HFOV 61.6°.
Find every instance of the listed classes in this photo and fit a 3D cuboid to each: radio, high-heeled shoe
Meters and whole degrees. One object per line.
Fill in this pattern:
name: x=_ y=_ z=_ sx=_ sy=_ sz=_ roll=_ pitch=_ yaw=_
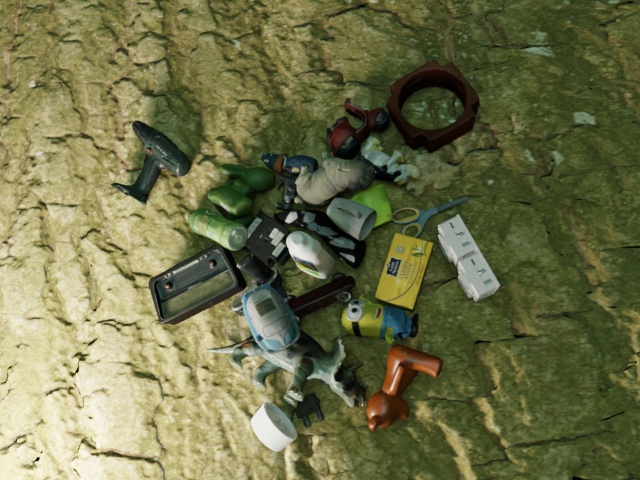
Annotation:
radio: x=-0.319 y=0.115 z=1.392 sx=0.230 sy=0.073 sz=0.131 roll=-26 pitch=71 yaw=3
high-heeled shoe: x=-0.003 y=-0.004 z=1.368 sx=0.249 sy=0.086 sz=0.145 roll=2 pitch=91 yaw=21

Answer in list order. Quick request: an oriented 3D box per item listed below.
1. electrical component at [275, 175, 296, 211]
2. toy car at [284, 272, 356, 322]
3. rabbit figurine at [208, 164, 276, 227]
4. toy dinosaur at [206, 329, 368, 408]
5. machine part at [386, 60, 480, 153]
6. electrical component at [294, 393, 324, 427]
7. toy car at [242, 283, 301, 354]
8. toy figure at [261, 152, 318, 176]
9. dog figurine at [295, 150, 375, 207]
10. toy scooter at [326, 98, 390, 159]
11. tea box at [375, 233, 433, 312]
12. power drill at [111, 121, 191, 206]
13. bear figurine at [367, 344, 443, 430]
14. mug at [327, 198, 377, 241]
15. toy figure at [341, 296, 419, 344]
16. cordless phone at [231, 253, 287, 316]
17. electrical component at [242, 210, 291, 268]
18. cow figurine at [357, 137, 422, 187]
electrical component: x=-0.092 y=-0.123 z=1.418 sx=0.045 sy=0.078 sz=0.102 roll=8 pitch=80 yaw=-9
toy car: x=-0.005 y=0.147 z=1.316 sx=0.202 sy=0.053 sz=0.089 roll=-24 pitch=27 yaw=2
rabbit figurine: x=-0.202 y=-0.133 z=1.435 sx=0.159 sy=0.121 sz=0.170 roll=37 pitch=66 yaw=26
toy dinosaur: x=-0.076 y=0.271 z=1.280 sx=0.405 sy=0.131 sz=0.192 roll=23 pitch=56 yaw=26
machine part: x=0.290 y=-0.343 z=1.388 sx=0.201 sy=0.087 sz=0.201 roll=-30 pitch=69 yaw=2
electrical component: x=-0.031 y=0.394 z=1.280 sx=0.063 sy=0.021 sz=0.094 roll=-27 pitch=70 yaw=3
toy car: x=-0.114 y=0.168 z=1.219 sx=0.109 sy=0.103 sz=0.162 roll=-26 pitch=72 yaw=-11
toy figure: x=-0.084 y=-0.202 z=1.439 sx=0.155 sy=0.064 sz=0.057 roll=9 pitch=99 yaw=14
dog figurine: x=0.032 y=-0.137 z=1.314 sx=0.121 sy=0.191 sz=0.172 roll=39 pitch=85 yaw=-25
toy scooter: x=0.083 y=-0.305 z=1.427 sx=0.184 sy=0.075 sz=0.135 roll=-41 pitch=71 yaw=-5
tea box: x=0.205 y=0.079 z=1.296 sx=0.098 sy=0.068 sz=0.169 roll=15 pitch=79 yaw=15
power drill: x=-0.496 y=-0.212 z=1.526 sx=0.232 sy=0.086 sz=0.207 roll=31 pitch=75 yaw=15
bear figurine: x=0.185 y=0.338 z=1.201 sx=0.132 sy=0.120 sz=0.195 roll=16 pitch=80 yaw=12
mug: x=0.067 y=-0.059 z=1.278 sx=0.107 sy=0.109 sz=0.081 roll=27 pitch=86 yaw=24
toy figure: x=0.140 y=0.196 z=1.269 sx=0.180 sy=0.082 sz=0.089 roll=11 pitch=107 yaw=8
cordless phone: x=-0.172 y=0.110 z=1.302 sx=0.146 sy=0.184 sz=0.089 roll=-40 pitch=60 yaw=-2
electrical component: x=-0.133 y=0.006 z=1.393 sx=0.134 sy=0.058 sz=0.115 roll=37 pitch=87 yaw=19
cow figurine: x=0.173 y=-0.184 z=1.376 sx=0.167 sy=0.068 sz=0.098 roll=35 pitch=90 yaw=22
